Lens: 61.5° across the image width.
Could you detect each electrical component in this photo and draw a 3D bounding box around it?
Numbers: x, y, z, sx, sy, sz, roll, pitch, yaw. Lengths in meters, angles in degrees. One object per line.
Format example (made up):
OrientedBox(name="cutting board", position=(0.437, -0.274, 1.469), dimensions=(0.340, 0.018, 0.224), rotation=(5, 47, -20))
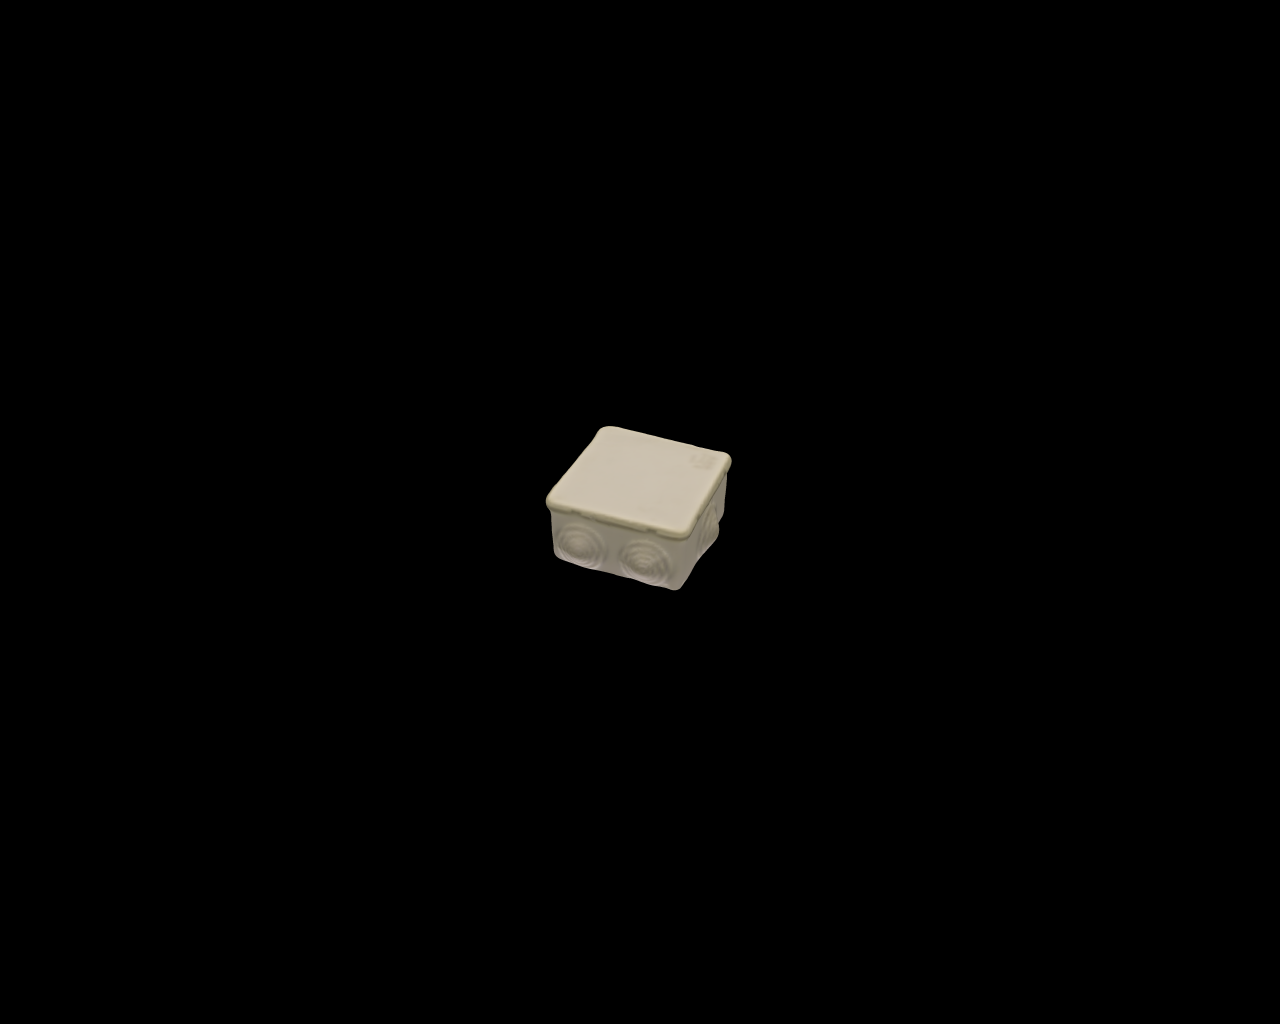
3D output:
OrientedBox(name="electrical component", position=(0.001, -0.003, 0.650), dimensions=(0.100, 0.048, 0.100), rotation=(14, 40, 17))
